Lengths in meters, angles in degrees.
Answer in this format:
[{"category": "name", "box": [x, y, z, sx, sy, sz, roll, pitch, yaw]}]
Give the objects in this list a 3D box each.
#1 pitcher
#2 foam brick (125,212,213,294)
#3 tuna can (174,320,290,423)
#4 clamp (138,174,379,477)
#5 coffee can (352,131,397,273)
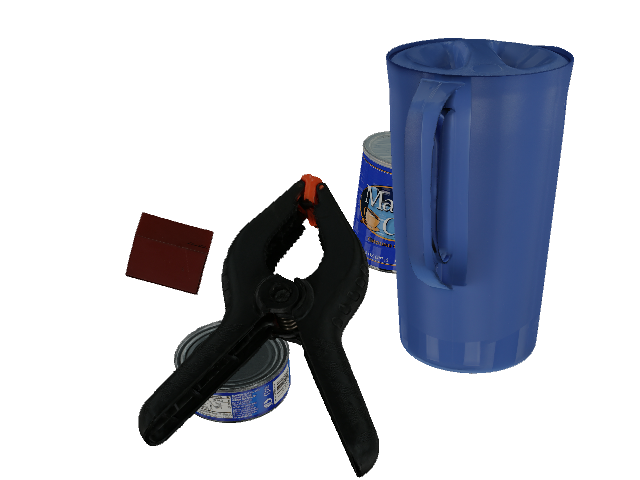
[{"category": "pitcher", "box": [0.110, -0.024, 0.798, 0.149, 0.243, 0.145, -7, 22, -16]}, {"category": "foam brick", "box": [-0.155, 0.014, 1.098, 0.078, 0.051, 0.053, 16, 27, -6]}, {"category": "tuna can", "box": [-0.065, 0.097, 0.799, 0.086, 0.034, 0.086, -2, 32, 1]}, {"category": "clamp", "box": [-0.010, 0.044, 0.556, 0.120, 0.171, 0.039, 17, -28, 10]}, {"category": "coffee can", "box": [0.093, -0.046, 1.270, 0.103, 0.140, 0.103, 5, 29, -3]}]
